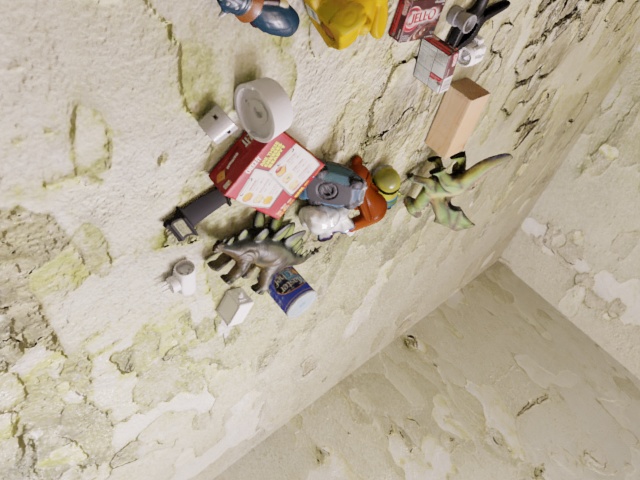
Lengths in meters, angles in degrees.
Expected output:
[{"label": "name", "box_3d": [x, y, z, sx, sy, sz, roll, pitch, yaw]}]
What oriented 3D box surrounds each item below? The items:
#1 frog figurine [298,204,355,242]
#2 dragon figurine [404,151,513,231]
[{"label": "frog figurine", "box_3d": [0.004, -0.065, 1.294, 0.158, 0.137, 0.124, 30, 64, -57]}, {"label": "dragon figurine", "box_3d": [0.424, -0.141, 1.617, 0.124, 0.409, 0.239, -43, 120, -38]}]
